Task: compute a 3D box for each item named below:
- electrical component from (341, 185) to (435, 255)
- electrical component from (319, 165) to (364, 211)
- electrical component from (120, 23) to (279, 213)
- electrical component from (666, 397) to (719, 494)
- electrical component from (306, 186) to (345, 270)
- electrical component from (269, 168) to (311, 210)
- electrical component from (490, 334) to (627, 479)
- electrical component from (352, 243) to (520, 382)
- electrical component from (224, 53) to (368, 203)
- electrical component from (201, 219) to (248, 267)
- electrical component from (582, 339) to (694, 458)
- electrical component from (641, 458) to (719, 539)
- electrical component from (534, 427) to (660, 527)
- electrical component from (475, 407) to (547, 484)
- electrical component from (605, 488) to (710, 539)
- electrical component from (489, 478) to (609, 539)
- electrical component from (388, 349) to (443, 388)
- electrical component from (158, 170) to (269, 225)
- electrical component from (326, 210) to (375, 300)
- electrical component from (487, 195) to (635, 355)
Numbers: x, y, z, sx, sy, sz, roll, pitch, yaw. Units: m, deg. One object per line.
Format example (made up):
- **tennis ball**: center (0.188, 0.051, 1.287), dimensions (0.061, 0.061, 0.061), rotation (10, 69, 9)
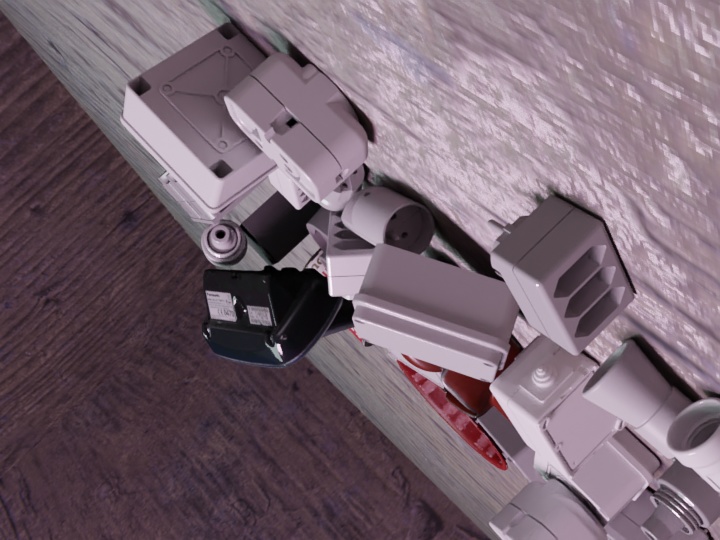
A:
- **electrical component**: center (0.017, -0.040, 0.815), dimensions (0.043, 0.043, 0.081), rotation (52, 170, -32)
- **electrical component**: center (-0.016, -0.071, 0.856), dimensions (0.040, 0.040, 0.046), rotation (46, 167, 2)
- **electrical component**: center (-0.108, -0.117, 0.826), dimensions (0.108, 0.109, 0.056), rotation (45, 151, 9)
- **electrical component**: center (0.197, 0.099, 0.587), dimensions (0.046, 0.040, 0.040), rotation (44, 173, -15)
- **electrical component**: center (-0.002, -0.017, 0.960), dimensions (0.108, 0.060, 0.108), rotation (46, 172, 9)
- **electrical component**: center (-0.064, -0.103, 0.913), dimensions (0.075, 0.047, 0.083), rotation (45, 172, 11)
- **electrical component**: center (0.137, 0.091, 0.766), dimensions (0.061, 0.062, 0.096), rotation (38, 168, 46)
- **electrical component**: center (0.055, 0.032, 0.771), dimensions (0.113, 0.057, 0.078), rotation (18, 166, 9)
- **electrical component**: center (-0.041, -0.103, 0.756), dimensions (0.095, 0.059, 0.053), rotation (45, 171, 11)
- **electrical component**: center (-0.131, -0.028, 1.030), dimensions (0.043, 0.043, 0.062), rotation (46, 171, 7)
- **electrical component**: center (0.169, 0.078, 0.627), dimensions (0.065, 0.044, 0.044), rotation (41, 171, 6)
- **electrical component**: center (0.207, 0.149, 0.689), dimensions (0.048, 0.062, 0.048), rotation (46, 172, 9)
- **electrical component**: center (0.185, 0.154, 0.847), dimensions (0.078, 0.057, 0.113), rotation (45, 172, 19)
- **electrical component**: center (0.156, 0.151, 0.985), dimensions (0.061, 0.061, 0.096), rotation (51, 179, -28)
- **electrical component**: center (0.241, 0.226, 0.887), dimensions (0.096, 0.061, 0.061), rotation (36, 166, 52)
- **electrical component**: center (0.149, 0.203, 0.836), dimensions (0.053, 0.059, 0.095), rotation (49, 172, -8)
- **electrical component**: center (0.070, 0.065, 1.010), dimensions (0.096, 0.061, 0.061), rotation (30, 163, 38)
- **electrical component**: center (-0.136, -0.104, 1.066), dimensions (0.060, 0.105, 0.186), rotation (49, 171, -13)
- **electrical component**: center (0.000, 0.000, 0.873), dimensions (0.083, 0.047, 0.075), rotation (-88, -5, -60)
- **electrical component**: center (0.096, -0.005, 0.574), dimensions (0.077, 0.047, 0.065), rotation (38, 168, 47)
